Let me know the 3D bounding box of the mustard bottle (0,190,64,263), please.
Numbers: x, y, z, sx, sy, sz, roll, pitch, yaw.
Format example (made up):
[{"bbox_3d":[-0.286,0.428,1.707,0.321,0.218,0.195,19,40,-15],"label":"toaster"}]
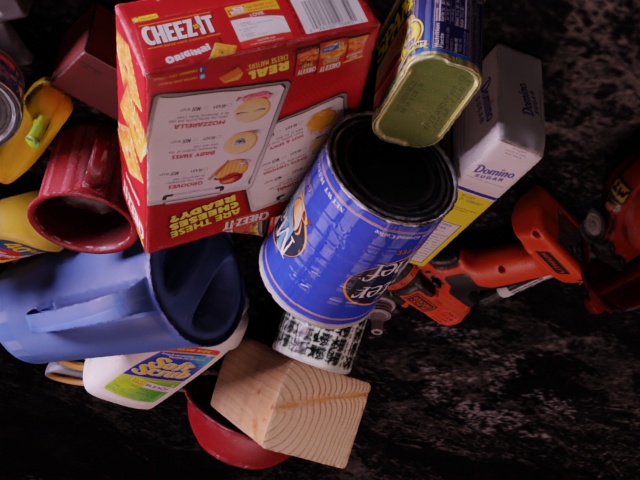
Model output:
[{"bbox_3d":[-0.294,-0.009,1.000,0.192,0.058,0.096,-11,165,24],"label":"mustard bottle"}]

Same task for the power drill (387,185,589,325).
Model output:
[{"bbox_3d":[0.132,0.010,0.966,0.188,0.057,0.184,-17,144,36],"label":"power drill"}]

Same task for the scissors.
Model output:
[{"bbox_3d":[-0.240,0.163,1.308,0.202,0.016,0.096,4,148,3],"label":"scissors"}]

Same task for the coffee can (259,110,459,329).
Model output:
[{"bbox_3d":[0.026,-0.012,0.796,0.102,0.103,0.140,16,139,-16],"label":"coffee can"}]

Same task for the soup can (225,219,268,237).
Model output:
[{"bbox_3d":[-0.095,-0.041,0.912,0.102,0.068,0.068,6,148,3],"label":"soup can"}]

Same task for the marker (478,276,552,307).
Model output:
[{"bbox_3d":[0.199,0.038,1.031,0.020,0.020,0.121,26,143,-28],"label":"marker"}]

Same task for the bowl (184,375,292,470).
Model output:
[{"bbox_3d":[-0.091,0.220,1.244,0.162,0.162,0.055,19,102,-19],"label":"bowl"}]

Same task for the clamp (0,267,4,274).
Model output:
[{"bbox_3d":[-0.393,0.033,1.110,0.209,0.036,0.165,19,145,-24],"label":"clamp"}]

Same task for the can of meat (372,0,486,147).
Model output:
[{"bbox_3d":[0.074,-0.124,0.737,0.057,0.084,0.102,14,147,-12],"label":"can of meat"}]

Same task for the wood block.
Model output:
[{"bbox_3d":[-0.037,0.162,1.117,0.090,0.090,0.206,19,176,-19],"label":"wood block"}]

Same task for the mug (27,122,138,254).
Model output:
[{"bbox_3d":[-0.191,-0.052,0.899,0.093,0.081,0.117,12,147,-10],"label":"mug"}]

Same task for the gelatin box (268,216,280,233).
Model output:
[{"bbox_3d":[-0.006,0.001,0.955,0.089,0.030,0.073,45,153,19],"label":"gelatin box"}]

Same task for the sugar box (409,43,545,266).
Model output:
[{"bbox_3d":[0.107,-0.061,0.823,0.048,0.093,0.176,18,146,-20],"label":"sugar box"}]

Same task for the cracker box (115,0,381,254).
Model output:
[{"bbox_3d":[-0.060,-0.091,0.774,0.164,0.072,0.214,-16,153,-18],"label":"cracker box"}]

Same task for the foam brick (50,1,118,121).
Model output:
[{"bbox_3d":[-0.152,-0.129,0.799,0.078,0.051,0.053,29,139,-31],"label":"foam brick"}]

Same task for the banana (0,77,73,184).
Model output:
[{"bbox_3d":[-0.230,-0.091,0.853,0.037,0.069,0.198,39,162,-13],"label":"banana"}]

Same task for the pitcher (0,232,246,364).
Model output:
[{"bbox_3d":[-0.207,0.054,1.020,0.243,0.145,0.149,-13,142,33],"label":"pitcher"}]

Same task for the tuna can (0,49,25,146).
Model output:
[{"bbox_3d":[-0.256,-0.102,0.765,0.086,0.034,0.086,-7,141,-6],"label":"tuna can"}]

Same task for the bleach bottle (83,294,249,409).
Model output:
[{"bbox_3d":[-0.162,0.112,1.173,0.102,0.068,0.251,23,142,-27],"label":"bleach bottle"}]
